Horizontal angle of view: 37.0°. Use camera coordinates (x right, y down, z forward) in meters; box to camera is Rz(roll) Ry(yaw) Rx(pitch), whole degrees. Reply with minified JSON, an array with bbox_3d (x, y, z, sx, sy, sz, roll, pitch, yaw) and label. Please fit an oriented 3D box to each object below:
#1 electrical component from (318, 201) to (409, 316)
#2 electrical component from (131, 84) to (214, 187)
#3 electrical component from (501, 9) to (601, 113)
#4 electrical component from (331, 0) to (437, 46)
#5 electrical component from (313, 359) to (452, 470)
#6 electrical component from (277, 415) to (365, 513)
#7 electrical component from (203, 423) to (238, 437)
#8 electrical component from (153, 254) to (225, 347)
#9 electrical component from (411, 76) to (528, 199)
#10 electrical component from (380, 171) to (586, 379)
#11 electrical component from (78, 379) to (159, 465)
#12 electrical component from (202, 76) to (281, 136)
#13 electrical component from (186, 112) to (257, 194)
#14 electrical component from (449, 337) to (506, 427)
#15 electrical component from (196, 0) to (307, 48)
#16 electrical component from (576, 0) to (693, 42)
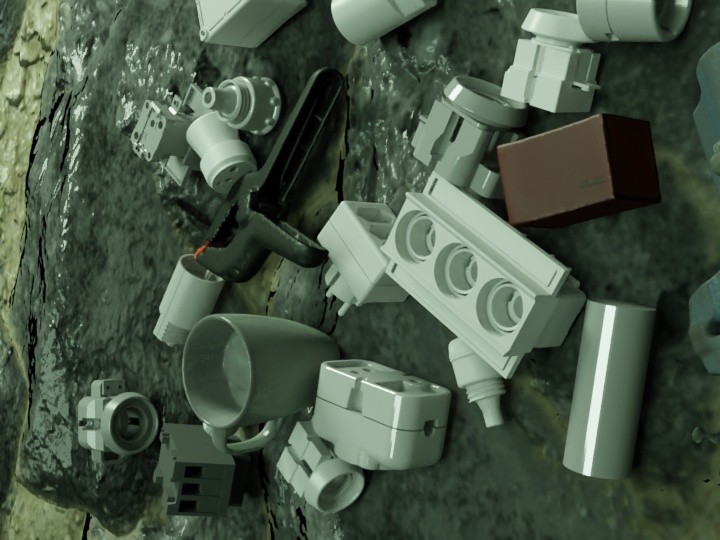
[{"bbox_3d":[0.000,0.000,0.781,0.076,0.047,0.065,-54,55,30],"label":"electrical component"},{"bbox_3d":[-0.160,-0.118,0.931,0.042,0.064,0.081,46,120,36],"label":"electrical component"},{"bbox_3d":[0.121,-0.130,0.665,0.066,0.048,0.055,28,116,42],"label":"electrical component"},{"bbox_3d":[0.023,-0.195,0.765,0.081,0.043,0.043,-20,75,43],"label":"electrical component"},{"bbox_3d":[0.014,0.104,0.761,0.095,0.054,0.059,16,100,44],"label":"electrical component"},{"bbox_3d":[-0.028,0.148,0.808,0.055,0.048,0.066,48,121,43],"label":"electrical component"},{"bbox_3d":[-0.101,0.106,0.882,0.043,0.043,0.081,54,124,31],"label":"electrical component"},{"bbox_3d":[-0.150,0.032,0.933,0.043,0.043,0.081,45,119,36],"label":"electrical component"},{"bbox_3d":[0.075,-0.090,0.702,0.078,0.058,0.057,42,120,37],"label":"electrical component"},{"bbox_3d":[0.080,0.001,0.690,0.121,0.063,0.078,42,118,37],"label":"electrical component"},{"bbox_3d":[-0.223,0.141,0.994,0.057,0.058,0.078,-4,86,48],"label":"electrical component"},{"bbox_3d":[-0.098,-0.135,0.871,0.048,0.062,0.048,-1,89,45],"label":"electrical component"},{"bbox_3d":[-0.115,-0.098,0.899,0.045,0.045,0.055,-47,59,34],"label":"electrical component"},{"bbox_3d":[0.081,0.073,0.708,0.035,0.035,0.061,-25,74,42],"label":"electrical component"},{"bbox_3d":[-0.092,-0.223,0.872,0.096,0.061,0.061,-27,71,50],"label":"electrical component"},{"bbox_3d":[0.160,-0.158,0.621,0.047,0.055,0.055,16,100,40],"label":"electrical component"}]
